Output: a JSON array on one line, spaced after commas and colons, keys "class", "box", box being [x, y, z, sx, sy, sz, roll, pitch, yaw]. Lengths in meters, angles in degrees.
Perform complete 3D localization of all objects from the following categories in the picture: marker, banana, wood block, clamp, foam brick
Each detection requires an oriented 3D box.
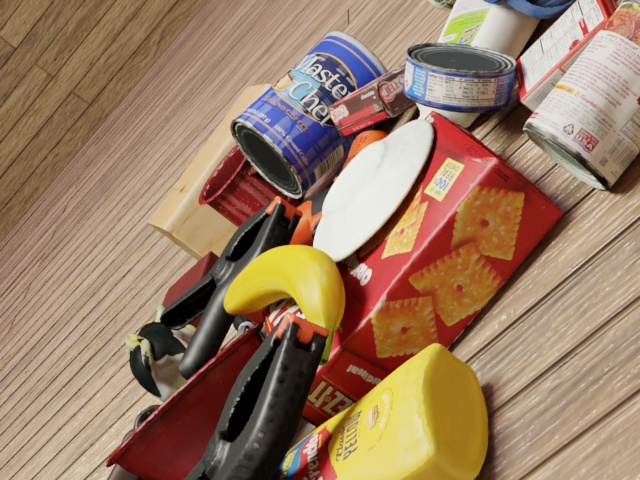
[{"class": "marker", "box": [-0.061, 0.091, 0.978, 0.020, 0.020, 0.121, -52, 19, 1]}, {"class": "banana", "box": [-0.025, 0.034, 0.753, 0.069, 0.037, 0.198, -56, 20, -7]}, {"class": "wood block", "box": [-0.100, -0.075, 1.256, 0.206, 0.090, 0.091, -55, 20, -8]}, {"class": "clamp", "box": [-0.053, 0.145, 0.650, 0.210, 0.036, 0.164, -61, 17, 15]}, {"class": "clamp", "box": [-0.082, 0.035, 0.933, 0.171, 0.039, 0.120, -53, 32, -3]}, {"class": "foam brick", "box": [-0.124, 0.062, 1.125, 0.078, 0.053, 0.051, -40, 23, 29]}]

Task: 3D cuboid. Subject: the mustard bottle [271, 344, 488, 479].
[{"class": "mustard bottle", "box": [0.015, 0.146, 0.646, 0.192, 0.058, 0.096, -41, 23, 31]}]

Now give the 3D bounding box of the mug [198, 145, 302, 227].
[{"class": "mug", "box": [-0.066, -0.055, 1.153, 0.117, 0.081, 0.093, -23, 34, 55]}]

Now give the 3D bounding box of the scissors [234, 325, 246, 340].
[{"class": "scissors", "box": [-0.106, 0.170, 0.926, 0.096, 0.016, 0.201, -43, 25, 35]}]

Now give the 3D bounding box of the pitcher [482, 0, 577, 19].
[{"class": "pitcher", "box": [0.206, -0.297, 0.848, 0.243, 0.149, 0.145, -33, 32, -1]}]

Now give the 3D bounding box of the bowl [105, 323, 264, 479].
[{"class": "bowl", "box": [-0.087, 0.137, 0.824, 0.162, 0.055, 0.162, -43, -4, -4]}]

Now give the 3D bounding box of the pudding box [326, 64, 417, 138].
[{"class": "pudding box", "box": [0.074, -0.140, 0.986, 0.113, 0.039, 0.090, -30, 8, -29]}]

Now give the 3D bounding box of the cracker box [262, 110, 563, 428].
[{"class": "cracker box", "box": [0.054, 0.020, 0.761, 0.214, 0.072, 0.164, -50, 19, 9]}]

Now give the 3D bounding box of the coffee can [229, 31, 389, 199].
[{"class": "coffee can", "box": [-0.005, -0.125, 1.065, 0.140, 0.102, 0.103, -44, 17, -15]}]

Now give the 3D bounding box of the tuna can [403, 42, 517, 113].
[{"class": "tuna can", "box": [0.107, -0.126, 0.826, 0.086, 0.086, 0.034, -100, 13, -65]}]

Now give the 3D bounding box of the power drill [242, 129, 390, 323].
[{"class": "power drill", "box": [-0.006, 0.001, 0.959, 0.188, 0.057, 0.184, -35, 22, 34]}]

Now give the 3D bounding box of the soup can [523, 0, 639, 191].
[{"class": "soup can", "box": [0.184, -0.090, 0.664, 0.102, 0.068, 0.068, -52, 19, 4]}]

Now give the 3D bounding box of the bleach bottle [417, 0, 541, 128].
[{"class": "bleach bottle", "box": [0.146, -0.187, 0.935, 0.250, 0.068, 0.103, -60, 22, -15]}]

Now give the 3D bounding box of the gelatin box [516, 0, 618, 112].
[{"class": "gelatin box", "box": [0.189, -0.140, 0.801, 0.089, 0.030, 0.073, -45, 19, 27]}]
